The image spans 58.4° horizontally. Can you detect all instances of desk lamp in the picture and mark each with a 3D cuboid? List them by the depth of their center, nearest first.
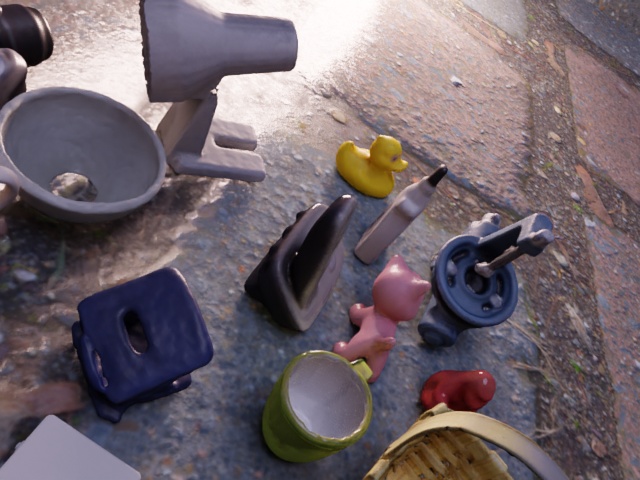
[{"bbox_3d":[-0.128,-0.180,0.667,0.204,0.213,0.118,3,54,-32],"label":"desk lamp"}]

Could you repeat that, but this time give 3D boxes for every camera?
[{"bbox_3d":[-0.355,-0.211,0.620,0.143,0.100,0.137,47,44,8],"label":"camera"}]

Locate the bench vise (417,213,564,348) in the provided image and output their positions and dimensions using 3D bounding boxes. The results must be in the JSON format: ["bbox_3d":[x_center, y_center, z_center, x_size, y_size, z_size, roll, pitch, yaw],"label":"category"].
[{"bbox_3d":[0.210,0.013,0.735,0.122,0.219,0.207,23,46,-16],"label":"bench vise"}]

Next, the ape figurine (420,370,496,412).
[{"bbox_3d":[0.165,0.180,0.663,0.078,0.092,0.076,16,49,-23],"label":"ape figurine"}]

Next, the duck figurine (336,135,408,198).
[{"bbox_3d":[0.082,-0.122,0.852,0.105,0.086,0.077,32,44,-8],"label":"duck figurine"}]

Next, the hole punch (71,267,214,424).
[{"bbox_3d":[-0.161,0.091,0.516,0.101,0.091,0.108,-11,63,-39],"label":"hole punch"}]

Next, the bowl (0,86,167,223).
[{"bbox_3d":[-0.252,-0.077,0.600,0.168,0.074,0.167,18,48,-21],"label":"bowl"}]

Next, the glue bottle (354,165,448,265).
[{"bbox_3d":[0.109,-0.038,0.742,0.037,0.173,0.078,39,44,-1],"label":"glue bottle"}]

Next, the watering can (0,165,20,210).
[{"bbox_3d":[-0.328,-0.043,0.436,0.101,0.193,0.173,47,44,8],"label":"watering can"}]

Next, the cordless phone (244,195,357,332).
[{"bbox_3d":[0.006,0.002,0.631,0.094,0.184,0.148,34,44,-5],"label":"cordless phone"}]

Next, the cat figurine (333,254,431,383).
[{"bbox_3d":[0.081,0.084,0.665,0.067,0.117,0.128,32,44,-8],"label":"cat figurine"}]
